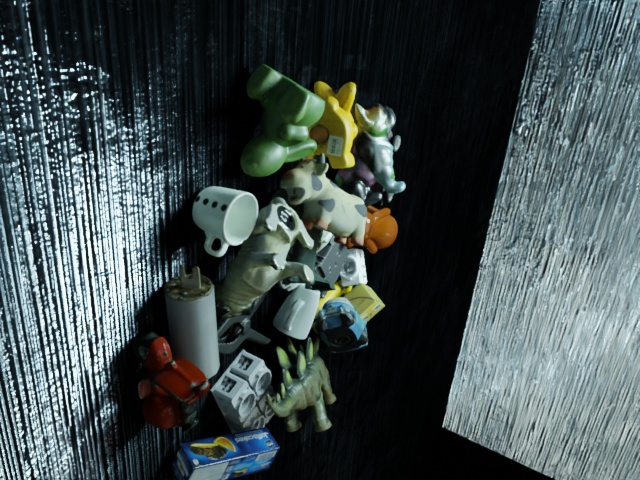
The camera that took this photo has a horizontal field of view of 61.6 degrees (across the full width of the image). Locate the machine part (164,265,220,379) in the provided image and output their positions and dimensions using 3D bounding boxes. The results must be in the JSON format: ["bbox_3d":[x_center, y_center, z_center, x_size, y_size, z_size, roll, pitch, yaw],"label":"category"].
[{"bbox_3d":[-0.206,0.144,0.871,0.079,0.079,0.242,-37,139,-48],"label":"machine part"}]

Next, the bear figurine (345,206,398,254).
[{"bbox_3d":[0.101,-0.032,1.311,0.195,0.132,0.120,7,100,-50],"label":"bear figurine"}]

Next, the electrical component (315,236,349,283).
[{"bbox_3d":[0.013,0.048,1.244,0.115,0.058,0.134,-59,150,-19],"label":"electrical component"}]

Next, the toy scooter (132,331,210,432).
[{"bbox_3d":[-0.224,0.233,0.830,0.075,0.135,0.183,-39,140,-49],"label":"toy scooter"}]

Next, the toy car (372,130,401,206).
[{"bbox_3d":[0.146,-0.180,1.311,0.053,0.089,0.201,-45,144,-49],"label":"toy car"}]

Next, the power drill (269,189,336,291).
[{"bbox_3d":[-0.002,-0.003,1.071,0.232,0.086,0.207,13,82,-45],"label":"power drill"}]

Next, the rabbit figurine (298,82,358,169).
[{"bbox_3d":[0.019,-0.227,1.054,0.173,0.122,0.162,-40,132,-68],"label":"rabbit figurine"}]

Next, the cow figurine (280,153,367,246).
[{"bbox_3d":[0.010,-0.075,0.989,0.194,0.086,0.127,25,73,-37],"label":"cow figurine"}]

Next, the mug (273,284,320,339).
[{"bbox_3d":[-0.048,0.147,1.143,0.107,0.081,0.109,-65,166,4],"label":"mug"}]

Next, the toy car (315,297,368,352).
[{"bbox_3d":[0.044,0.187,1.242,0.103,0.109,0.161,-95,163,-44],"label":"toy car"}]

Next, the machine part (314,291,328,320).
[{"bbox_3d":[-0.027,0.140,1.220,0.039,0.084,0.138,-98,-164,-51],"label":"machine part"}]

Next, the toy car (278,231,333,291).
[{"bbox_3d":[-0.030,0.019,1.144,0.202,0.056,0.073,-58,150,-26],"label":"toy car"}]

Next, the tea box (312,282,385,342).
[{"bbox_3d":[0.071,0.190,1.350,0.169,0.068,0.098,-41,156,6],"label":"tea box"}]

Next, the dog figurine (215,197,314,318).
[{"bbox_3d":[-0.119,0.033,0.933,0.121,0.191,0.172,37,40,-37],"label":"dog figurine"}]

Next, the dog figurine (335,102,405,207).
[{"bbox_3d":[0.090,-0.195,1.182,0.108,0.192,0.219,-107,173,-67],"label":"dog figurine"}]

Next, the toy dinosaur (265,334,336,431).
[{"bbox_3d":[-0.043,0.316,1.180,0.471,0.105,0.198,-33,111,-82],"label":"toy dinosaur"}]

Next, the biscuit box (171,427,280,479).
[{"bbox_3d":[-0.177,0.415,1.034,0.202,0.063,0.059,7,116,-44],"label":"biscuit box"}]

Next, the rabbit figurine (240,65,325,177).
[{"bbox_3d":[-0.075,-0.185,0.907,0.170,0.121,0.159,-58,163,13],"label":"rabbit figurine"}]
